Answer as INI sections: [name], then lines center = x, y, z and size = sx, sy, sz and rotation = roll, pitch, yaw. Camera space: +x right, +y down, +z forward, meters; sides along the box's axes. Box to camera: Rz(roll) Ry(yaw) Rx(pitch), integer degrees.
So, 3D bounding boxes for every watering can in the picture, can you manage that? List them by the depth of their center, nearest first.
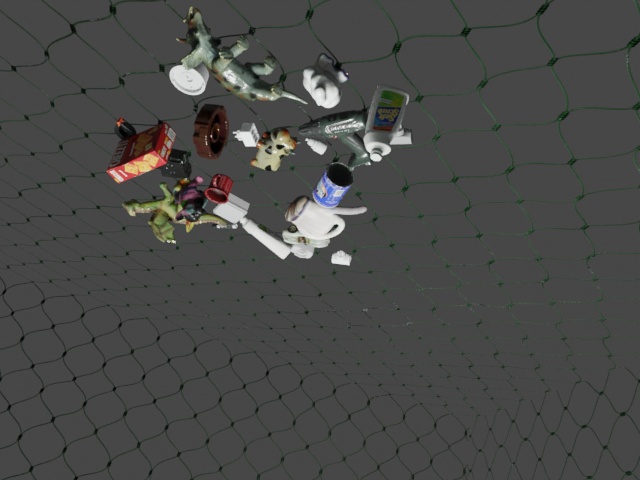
[watering can]
center = 0.006, -0.098, 1.938
size = 0.223, 0.106, 0.342
rotation = 29, 145, -20

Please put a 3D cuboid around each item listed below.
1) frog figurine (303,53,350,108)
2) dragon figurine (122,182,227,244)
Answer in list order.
[frog figurine]
center = 0.005, -0.415, 1.412
size = 0.122, 0.163, 0.135
rotation = -4, 143, 28
[dragon figurine]
center = -0.587, -0.080, 2.076
size = 0.408, 0.249, 0.120
rotation = 27, 140, -15
